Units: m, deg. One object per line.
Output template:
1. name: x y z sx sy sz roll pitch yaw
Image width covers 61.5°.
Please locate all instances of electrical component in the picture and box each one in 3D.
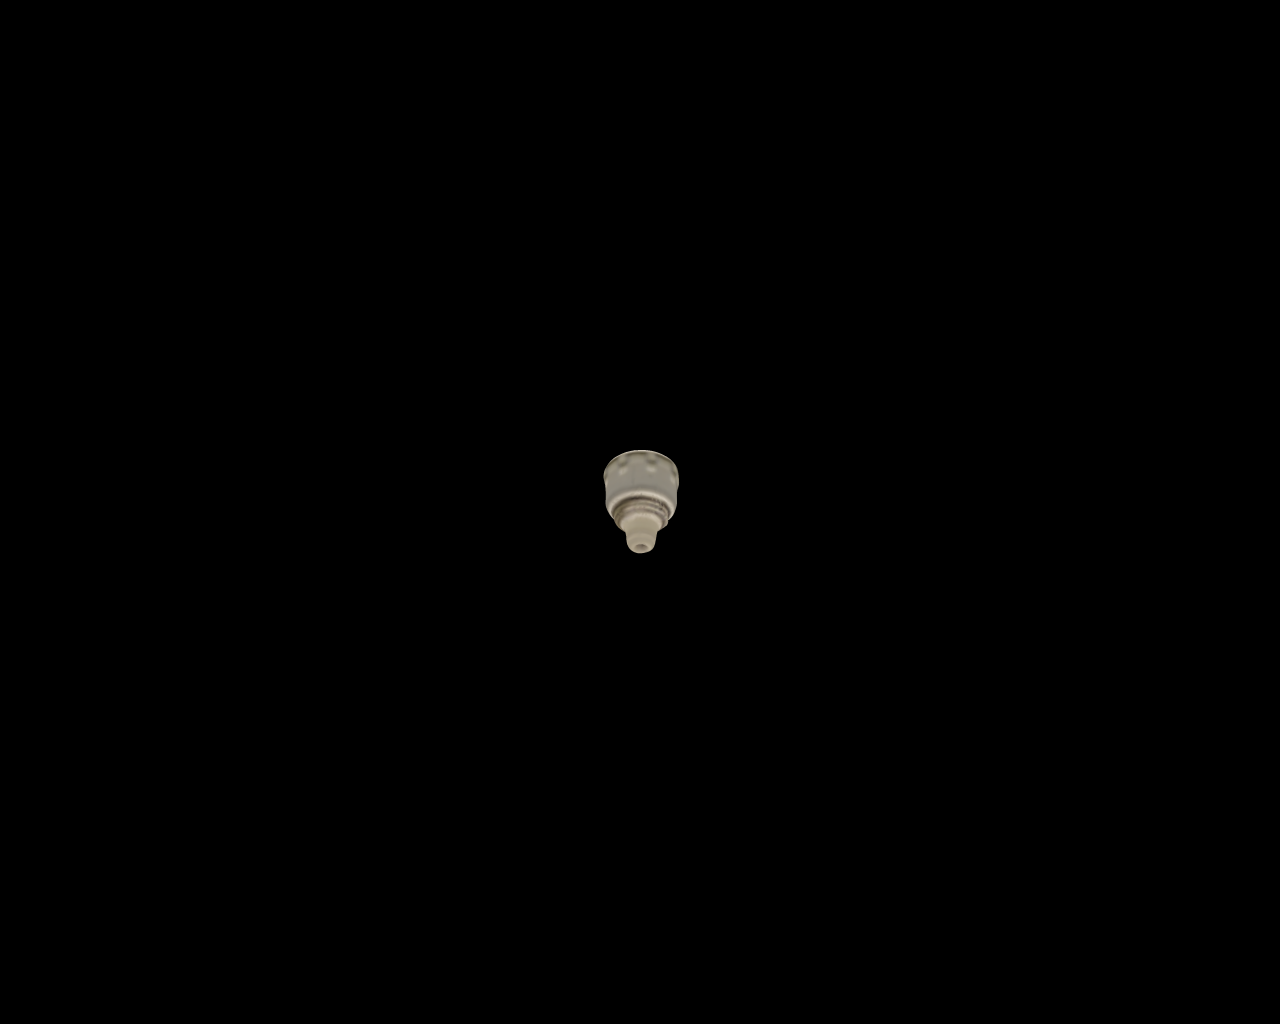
1. electrical component: 0.001 -0.003 0.650 0.048 0.062 0.048 0 -35 0
